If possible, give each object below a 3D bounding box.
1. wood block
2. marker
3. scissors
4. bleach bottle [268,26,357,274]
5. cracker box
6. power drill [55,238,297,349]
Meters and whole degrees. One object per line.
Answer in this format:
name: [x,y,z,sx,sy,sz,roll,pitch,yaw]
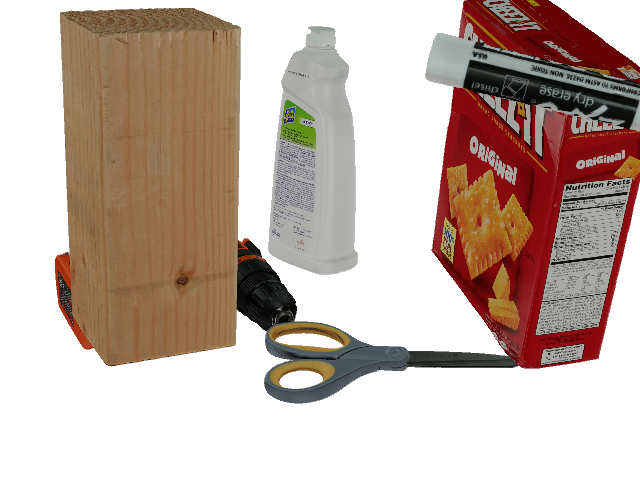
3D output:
wood block: [-0.108,-0.037,0.677,0.090,0.206,0.090,-7,22,-25]
marker: [0.100,-0.055,0.401,0.121,0.020,0.020,15,3,10]
scissors: [0.045,0.101,0.817,0.202,0.016,0.096,10,36,20]
bleach bottle: [-0.002,-0.097,1.131,0.103,0.251,0.067,20,24,39]
cracker box: [0.146,-0.043,0.750,0.072,0.214,0.164,-8,34,-16]
power drill: [-0.133,0.045,0.963,0.187,0.057,0.185,-9,25,-26]
